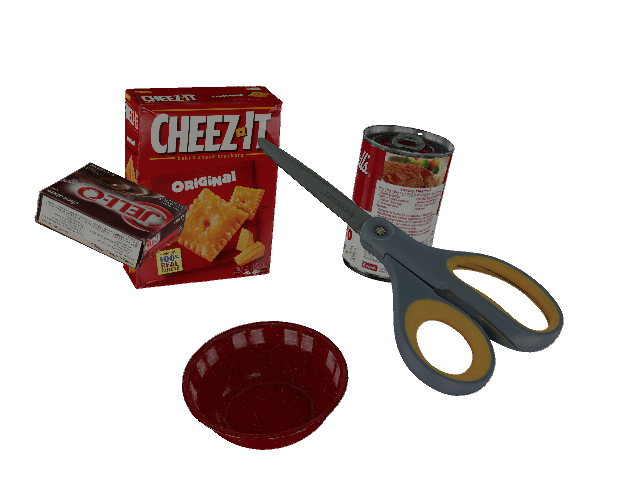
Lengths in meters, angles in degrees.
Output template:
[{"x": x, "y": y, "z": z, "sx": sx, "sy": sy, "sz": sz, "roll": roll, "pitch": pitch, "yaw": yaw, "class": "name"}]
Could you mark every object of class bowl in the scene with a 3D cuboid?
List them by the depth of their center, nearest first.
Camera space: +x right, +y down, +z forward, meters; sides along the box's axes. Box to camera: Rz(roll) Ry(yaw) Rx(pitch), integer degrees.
[{"x": -0.052, "y": 0.151, "z": 1.044, "sx": 0.162, "sy": 0.055, "sz": 0.162, "roll": -3, "pitch": 37, "yaw": 2, "class": "bowl"}]

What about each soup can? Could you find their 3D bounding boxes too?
[{"x": 0.057, "y": -0.028, "z": 0.795, "sx": 0.068, "sy": 0.102, "sz": 0.068, "roll": 8, "pitch": 22, "yaw": -3, "class": "soup can"}]

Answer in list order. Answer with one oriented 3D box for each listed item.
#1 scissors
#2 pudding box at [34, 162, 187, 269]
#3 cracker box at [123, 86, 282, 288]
[{"x": 0.028, "y": 0.014, "z": 0.565, "sx": 0.202, "sy": 0.016, "sz": 0.096, "roll": 26, "pitch": 52, "yaw": 15, "class": "scissors"}, {"x": -0.195, "y": -0.024, "z": 0.999, "sx": 0.113, "sy": 0.039, "sz": 0.090, "roll": 22, "pitch": 26, "yaw": 11, "class": "pudding box"}, {"x": -0.133, "y": -0.060, "z": 1.194, "sx": 0.164, "sy": 0.214, "sz": 0.072, "roll": -5, "pitch": 25, "yaw": -23, "class": "cracker box"}]
